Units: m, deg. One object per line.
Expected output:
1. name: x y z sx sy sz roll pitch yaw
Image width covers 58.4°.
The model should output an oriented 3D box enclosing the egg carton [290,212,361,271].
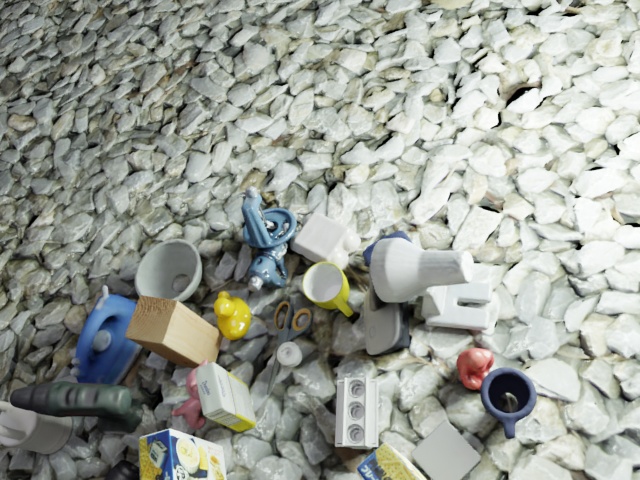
1. egg carton: 0.012 0.005 1.262 0.150 0.069 0.107 26 74 28

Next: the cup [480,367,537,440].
1. cup: 0.327 0.290 0.992 0.091 0.095 0.118 -4 62 17

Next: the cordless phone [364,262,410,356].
1. cordless phone: 0.113 0.131 1.093 0.094 0.185 0.147 -10 60 13

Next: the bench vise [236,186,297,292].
1. bench vise: -0.112 -0.003 1.217 0.121 0.220 0.207 -13 60 12

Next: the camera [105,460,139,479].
1. camera: -0.397 0.511 1.109 0.142 0.101 0.137 26 73 28

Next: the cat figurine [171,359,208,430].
1. cat figurine: -0.248 0.310 1.157 0.067 0.118 0.128 36 78 30

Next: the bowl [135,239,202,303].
1. bowl: -0.339 0.086 1.330 0.167 0.075 0.167 -8 61 14

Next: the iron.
1. iron: -0.482 0.231 1.261 0.118 0.142 0.258 8 66 22

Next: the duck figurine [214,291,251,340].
1. duck figurine: -0.198 0.160 1.238 0.077 0.086 0.104 -18 59 9

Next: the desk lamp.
1. desk lamp: 0.212 0.078 1.072 0.202 0.214 0.118 3 64 20

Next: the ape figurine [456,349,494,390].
1. ape figurine: 0.283 0.227 1.042 0.078 0.092 0.076 -38 58 -4

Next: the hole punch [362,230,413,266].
1. hole punch: 0.145 0.034 1.190 0.108 0.091 0.101 -30 58 1

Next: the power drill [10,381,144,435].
1. power drill: -0.467 0.338 1.160 0.229 0.209 0.075 -7 61 15

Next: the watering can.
1. watering can: -0.617 0.376 1.197 0.100 0.194 0.173 20 71 26
